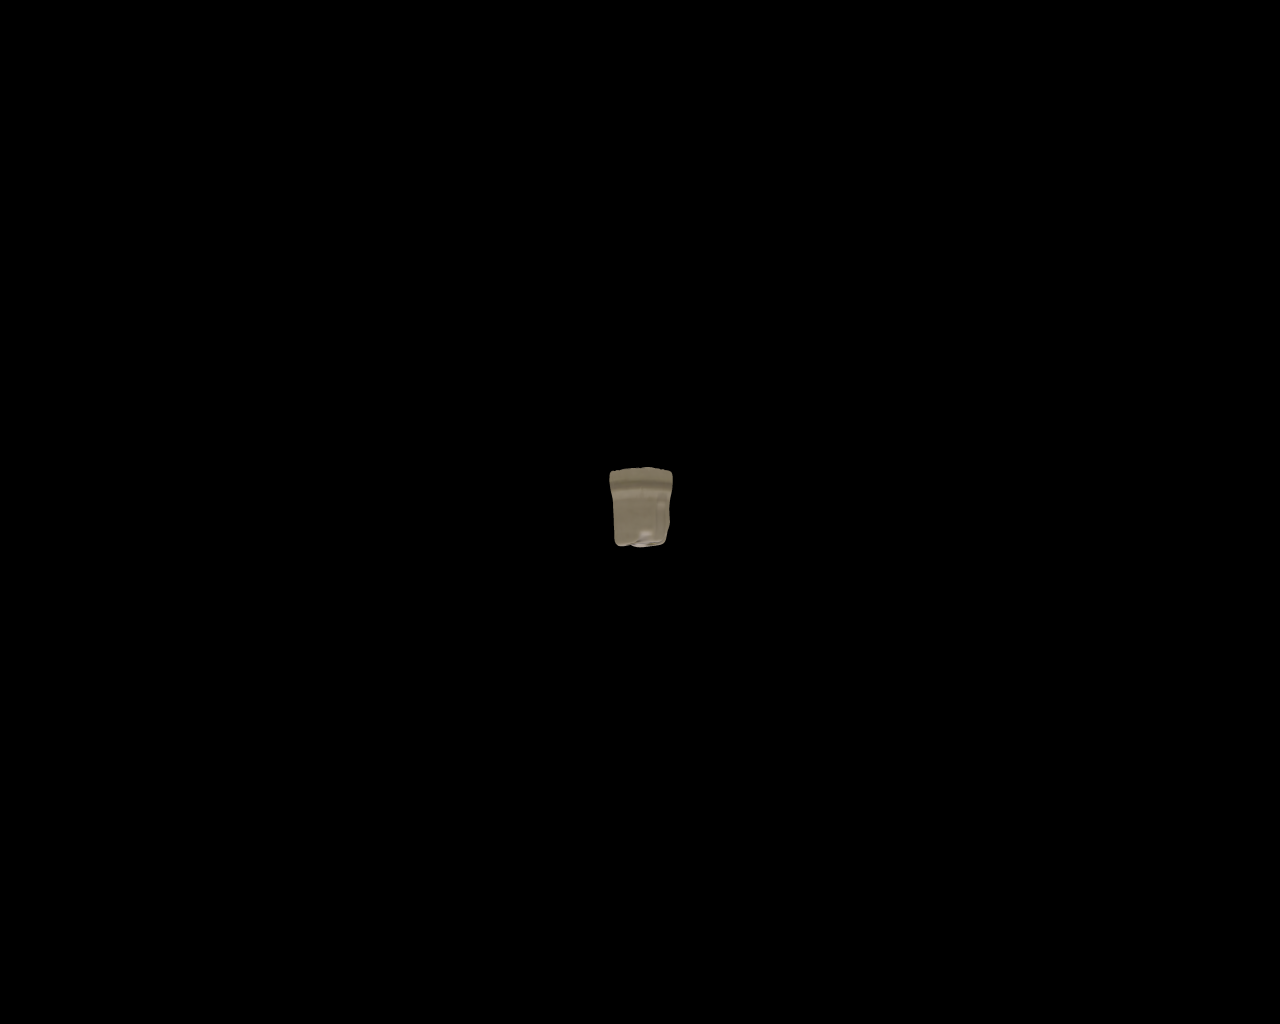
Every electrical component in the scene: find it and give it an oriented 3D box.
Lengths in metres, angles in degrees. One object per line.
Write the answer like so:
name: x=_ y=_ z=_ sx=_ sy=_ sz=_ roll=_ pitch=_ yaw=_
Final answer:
electrical component: x=0.001 y=-0.003 z=0.650 sx=0.040 sy=0.046 sz=0.040 roll=0 pitch=-4 yaw=0
